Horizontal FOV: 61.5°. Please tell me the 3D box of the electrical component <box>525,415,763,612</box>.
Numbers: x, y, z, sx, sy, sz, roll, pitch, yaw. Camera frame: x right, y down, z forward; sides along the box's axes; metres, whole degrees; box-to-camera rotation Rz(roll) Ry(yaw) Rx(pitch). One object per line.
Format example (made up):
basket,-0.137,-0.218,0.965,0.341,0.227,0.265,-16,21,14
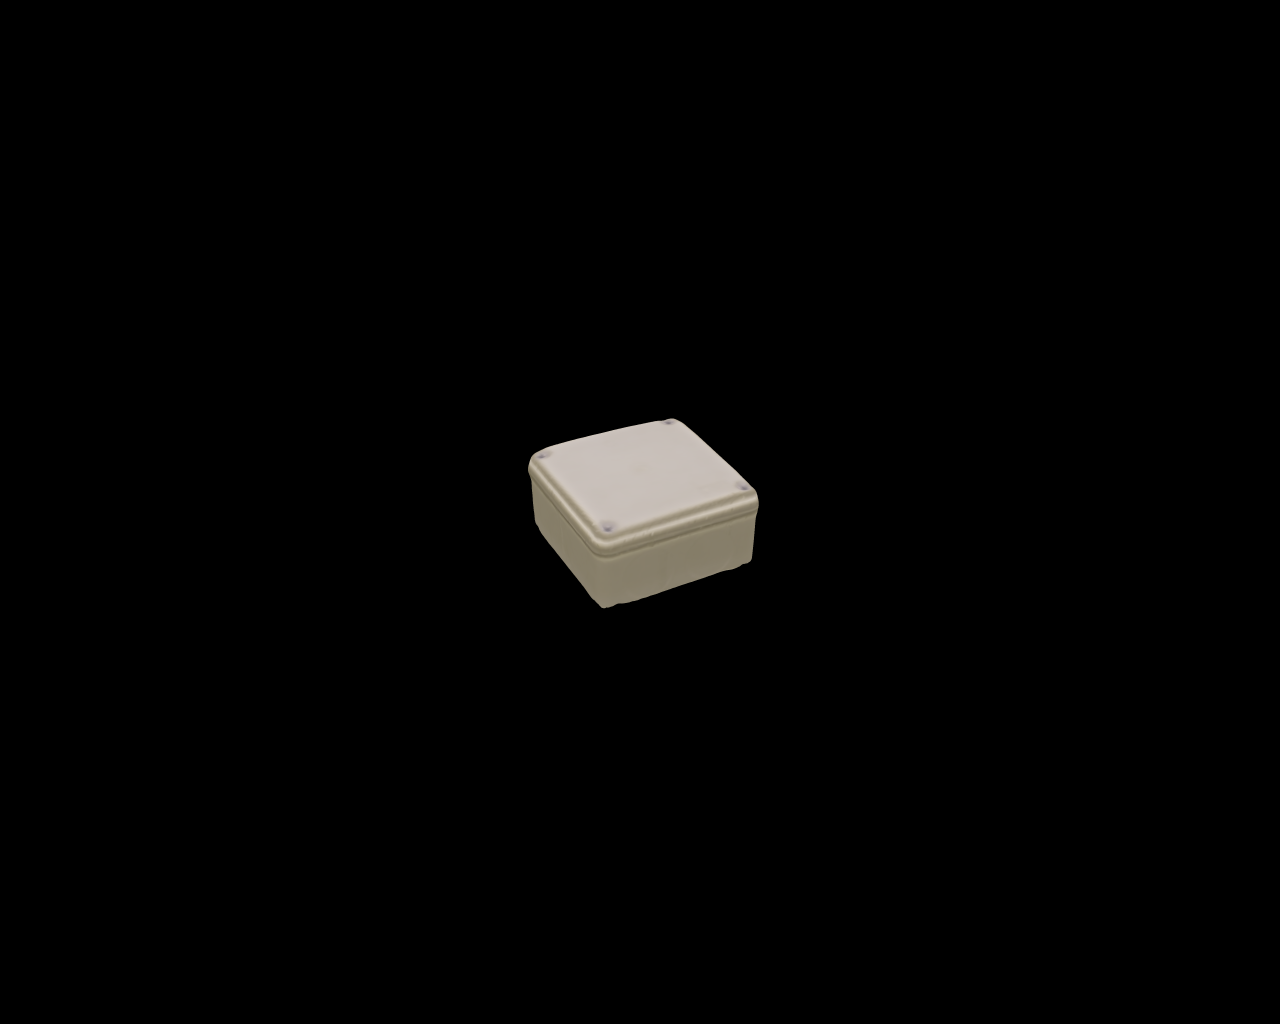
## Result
electrical component,0.001,-0.003,0.650,0.109,0.056,0.109,-16,37,-22
